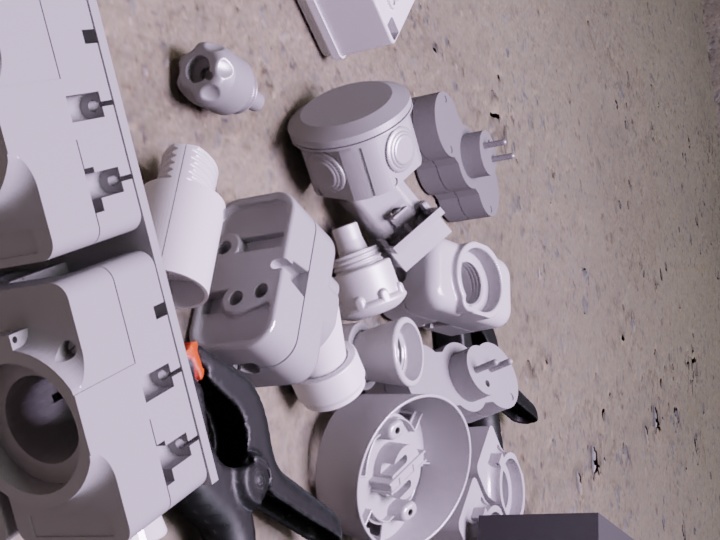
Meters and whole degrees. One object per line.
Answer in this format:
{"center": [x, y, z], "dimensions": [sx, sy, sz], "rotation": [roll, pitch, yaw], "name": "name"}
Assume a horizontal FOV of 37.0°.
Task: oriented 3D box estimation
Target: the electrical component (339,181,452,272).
{"center": [0.021, -0.036, 0.727], "dimensions": [0.063, 0.042, 0.081], "rotation": [49, -9, -10], "name": "electrical component"}

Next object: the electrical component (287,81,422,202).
{"center": [-0.002, -0.084, 0.687], "dimensions": [0.080, 0.080, 0.051], "rotation": [-63, 142, -49], "name": "electrical component"}

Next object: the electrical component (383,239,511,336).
{"center": [0.066, 0.012, 0.790], "dimensions": [0.095, 0.059, 0.053], "rotation": [18, 67, -44], "name": "electrical component"}

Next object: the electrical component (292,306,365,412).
{"center": [-0.025, 0.050, 0.641], "dimensions": [0.055, 0.045, 0.045], "rotation": [68, 30, -26], "name": "electrical component"}

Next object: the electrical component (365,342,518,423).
{"center": [0.073, 0.076, 0.763], "dimensions": [0.138, 0.074, 0.052], "rotation": [4, 65, -51], "name": "electrical component"}

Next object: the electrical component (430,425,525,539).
{"center": [0.095, 0.221, 0.814], "dimensions": [0.186, 0.060, 0.105], "rotation": [67, 30, -27], "name": "electrical component"}

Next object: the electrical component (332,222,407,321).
{"center": [0.000, 0.000, 0.707], "dimensions": [0.048, 0.048, 0.062], "rotation": [-23, 93, -63], "name": "electrical component"}

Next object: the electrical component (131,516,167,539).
{"center": [-0.112, 0.087, 0.466], "dimensions": [0.044, 0.044, 0.065], "rotation": [-7, 84, -63], "name": "electrical component"}

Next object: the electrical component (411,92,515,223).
{"center": [0.087, -0.091, 0.868], "dimensions": [0.138, 0.074, 0.052], "rotation": [48, 42, -48], "name": "electrical component"}

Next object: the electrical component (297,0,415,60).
{"center": [-0.006, -0.220, 0.739], "dimensions": [0.108, 0.056, 0.108], "rotation": [63, 33, -34], "name": "electrical component"}

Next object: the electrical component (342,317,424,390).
{"center": [0.008, 0.055, 0.692], "dimensions": [0.045, 0.055, 0.045], "rotation": [27, 60, -59], "name": "electrical component"}

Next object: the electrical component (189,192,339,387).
{"center": [-0.050, 0.014, 0.593], "dimensions": [0.059, 0.054, 0.095], "rotation": [47, 43, -49], "name": "electrical component"}

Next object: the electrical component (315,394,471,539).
{"center": [0.019, 0.125, 0.680], "dimensions": [0.099, 0.064, 0.099], "rotation": [-7, 99, -56], "name": "electrical component"}

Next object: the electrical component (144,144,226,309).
{"center": [-0.090, -0.026, 0.536], "dimensions": [0.043, 0.043, 0.081], "rotation": [45, 44, -50], "name": "electrical component"}

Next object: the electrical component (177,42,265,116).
{"center": [-0.073, -0.102, 0.600], "dimensions": [0.061, 0.035, 0.035], "rotation": [19, 66, -63], "name": "electrical component"}

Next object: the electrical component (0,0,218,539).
{"center": [-0.131, 0.001, 0.378], "dimensions": [0.060, 0.105, 0.186], "rotation": [-30, 110, -61], "name": "electrical component"}
